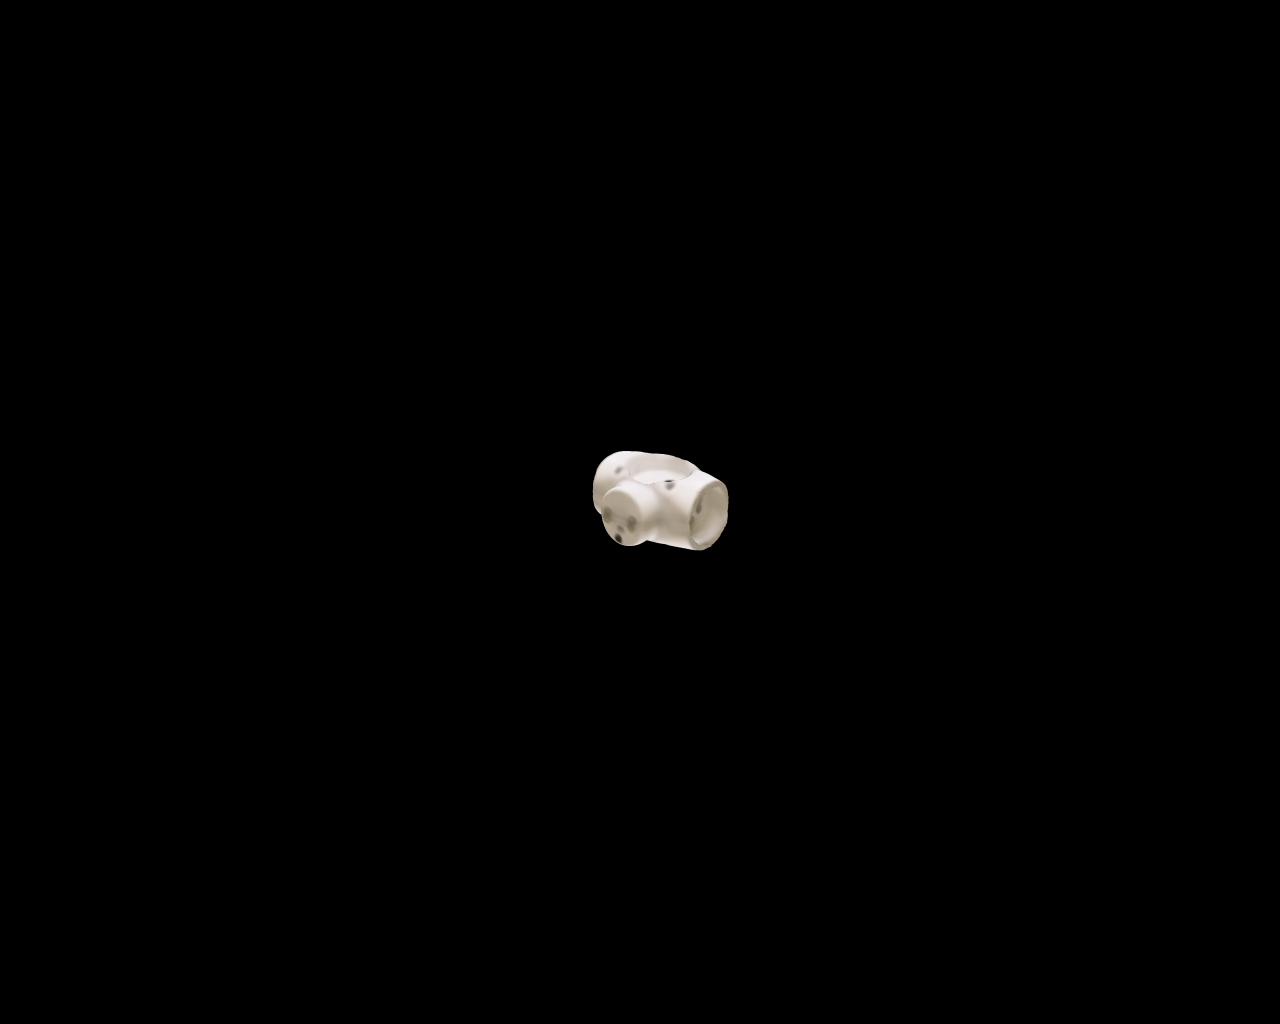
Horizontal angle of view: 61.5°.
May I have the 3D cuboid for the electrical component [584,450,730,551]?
[{"bbox_3d":[0.001,-0.003,0.650,0.077,0.044,0.079,20,32,36],"label":"electrical component"}]
